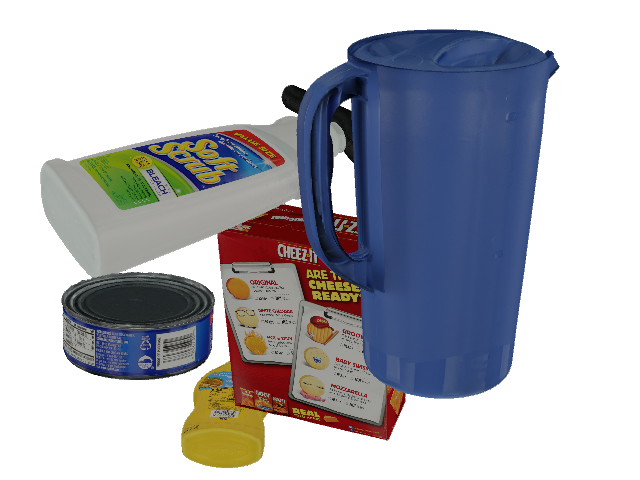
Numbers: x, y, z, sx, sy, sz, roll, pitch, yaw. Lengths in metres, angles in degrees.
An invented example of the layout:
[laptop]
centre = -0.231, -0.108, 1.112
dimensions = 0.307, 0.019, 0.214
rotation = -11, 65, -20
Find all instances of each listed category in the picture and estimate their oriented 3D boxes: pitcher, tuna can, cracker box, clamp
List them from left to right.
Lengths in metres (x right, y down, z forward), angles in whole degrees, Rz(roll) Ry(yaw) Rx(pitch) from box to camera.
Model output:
[tuna can]
centre = -0.103, 0.048, 0.607
dimensions = 0.086, 0.034, 0.086
rotation = 3, 17, -1
[cracker box]
centre = -0.003, 0.075, 1.011
dimensions = 0.164, 0.214, 0.072
rotation = 10, 35, 18
[clamp]
centre = 0.036, -0.114, 1.070
dimensions = 0.120, 0.039, 0.171
rotation = -10, 40, -17
[pitcher]
centre = 0.074, -0.017, 0.731
dimensions = 0.149, 0.243, 0.144
rotation = 7, 23, 18

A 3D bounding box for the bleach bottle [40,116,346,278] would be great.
[bleach bottle]
centre = -0.091, -0.054, 0.871
dimensions = 0.250, 0.068, 0.103
rotation = -23, 53, -30

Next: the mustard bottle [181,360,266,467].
[mustard bottle]
centre = -0.110, 0.201, 1.315
dimensions = 0.096, 0.058, 0.191
rotation = 1, 25, 2
